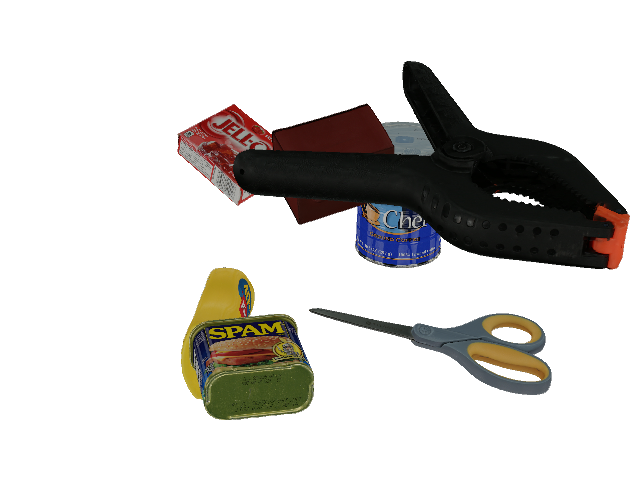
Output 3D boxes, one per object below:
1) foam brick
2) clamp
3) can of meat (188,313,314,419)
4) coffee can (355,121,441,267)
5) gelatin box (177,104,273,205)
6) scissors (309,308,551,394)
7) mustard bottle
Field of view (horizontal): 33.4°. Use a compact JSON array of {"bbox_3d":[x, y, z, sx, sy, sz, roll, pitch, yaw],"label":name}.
[{"bbox_3d":[0.009,-0.056,0.776,0.078,0.053,0.051,-18,49,-15],"label":"foam brick"},{"bbox_3d":[0.066,-0.034,0.587,0.164,0.036,0.210,-28,44,-31],"label":"clamp"},{"bbox_3d":[-0.061,0.113,0.953,0.102,0.057,0.084,-5,27,-13],"label":"can of meat"},{"bbox_3d":[0.093,-0.054,1.234,0.103,0.140,0.103,1,28,-1],"label":"coffee can"},{"bbox_3d":[-0.081,-0.084,1.014,0.089,0.030,0.073,41,53,21],"label":"gelatin box"},{"bbox_3d":[0.100,0.072,0.887,0.202,0.016,0.096,22,37,20],"label":"scissors"},{"bbox_3d":[-0.108,0.085,1.175,0.058,0.096,0.191,2,27,4],"label":"mustard bottle"}]
